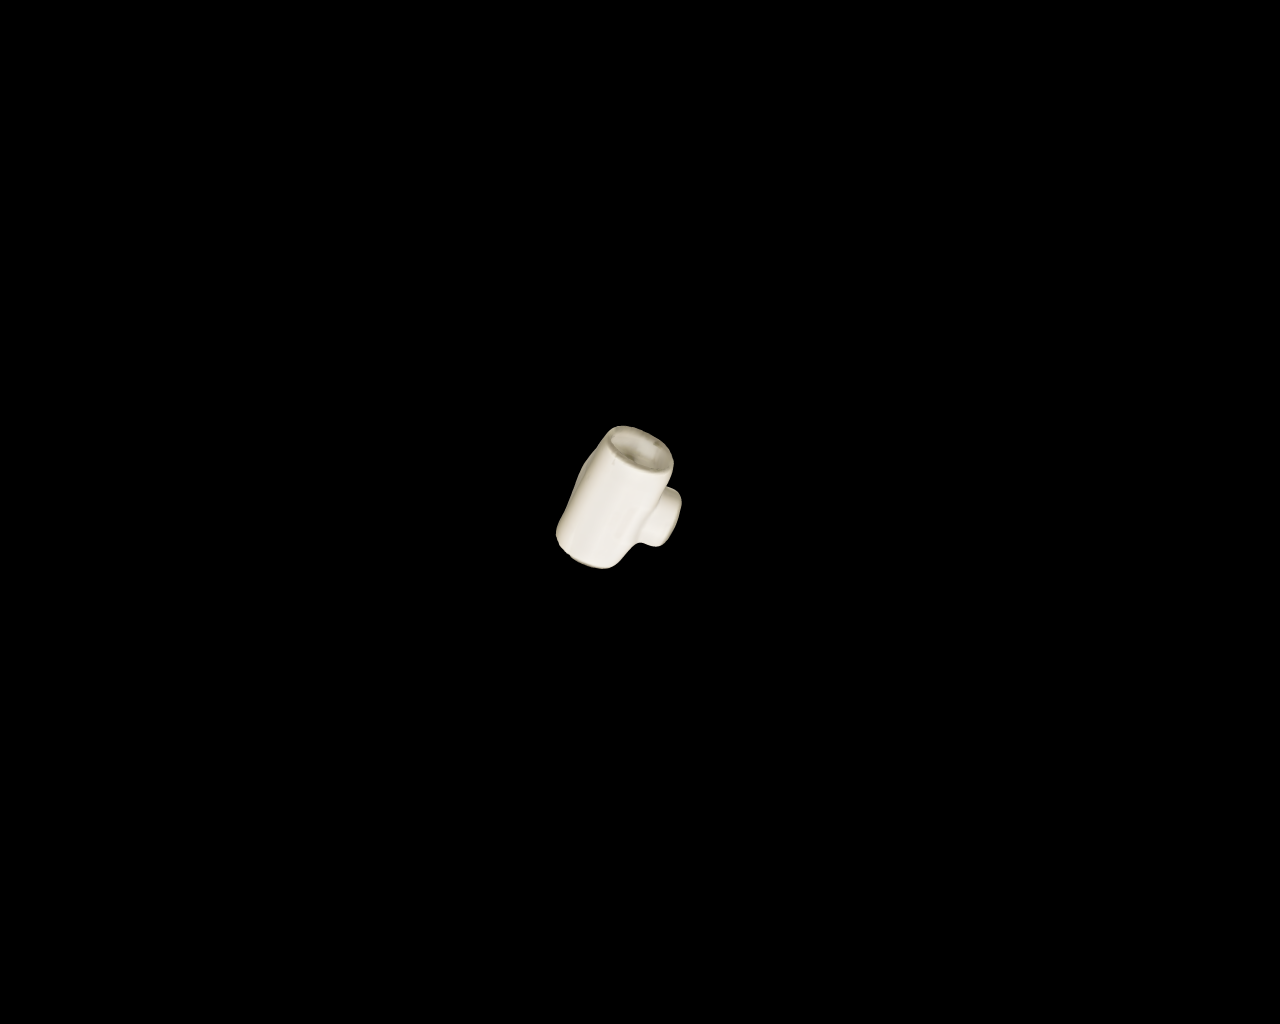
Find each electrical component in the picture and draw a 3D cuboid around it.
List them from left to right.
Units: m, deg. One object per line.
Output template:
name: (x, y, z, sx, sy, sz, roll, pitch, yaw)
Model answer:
electrical component: (0.001, -0.003, 0.650, 0.079, 0.077, 0.043, 21, 32, -14)
